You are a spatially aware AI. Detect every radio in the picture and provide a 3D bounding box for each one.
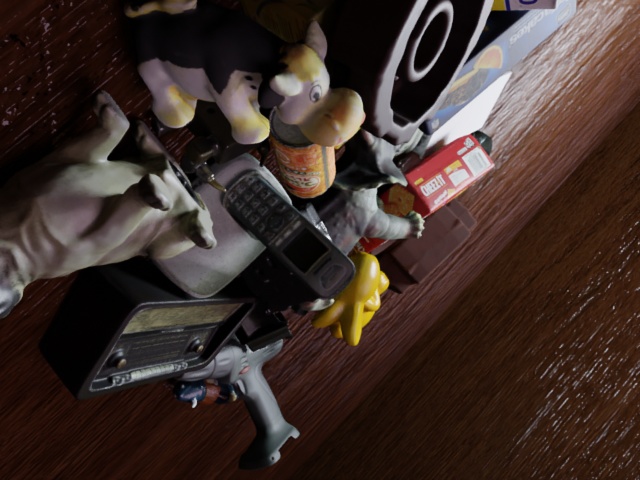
[{"bbox_3d":[-0.180,0.094,0.604,0.131,0.073,0.229,-53,158,11],"label":"radio"}]

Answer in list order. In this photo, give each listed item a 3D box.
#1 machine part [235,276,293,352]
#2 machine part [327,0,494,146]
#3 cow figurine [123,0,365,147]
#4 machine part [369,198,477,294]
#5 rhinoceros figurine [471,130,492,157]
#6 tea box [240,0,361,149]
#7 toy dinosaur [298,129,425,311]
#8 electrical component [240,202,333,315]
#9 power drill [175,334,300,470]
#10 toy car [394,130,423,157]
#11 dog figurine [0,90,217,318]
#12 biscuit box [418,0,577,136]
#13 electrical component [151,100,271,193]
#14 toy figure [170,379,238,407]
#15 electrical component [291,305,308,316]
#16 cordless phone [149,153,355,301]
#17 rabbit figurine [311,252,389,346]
[{"bbox_3d":[-0.094,0.108,0.760,0.084,0.039,0.138,-17,131,6],"label":"machine part"},{"bbox_3d":[0.072,-0.160,0.420,0.179,0.056,0.179,-47,158,-27],"label":"machine part"},{"bbox_3d":[-0.051,-0.120,0.367,0.098,0.168,0.068,77,34,-53],"label":"cow figurine"},{"bbox_3d":[0.186,0.004,1.037,0.201,0.087,0.201,-42,-177,-3],"label":"machine part"},{"bbox_3d":[0.256,-0.151,0.963,0.112,0.073,0.190,-28,179,37],"label":"rhinoceros figurine"},{"bbox_3d":[-0.004,-0.168,0.466,0.068,0.098,0.169,-44,160,-11],"label":"tea box"},{"bbox_3d":[-0.007,-0.002,0.727,0.192,0.131,0.404,19,121,-46],"label":"toy dinosaur"},{"bbox_3d":[-0.046,0.015,0.641,0.115,0.134,0.058,-22,-162,32],"label":"electrical component"},{"bbox_3d":[-0.120,0.236,0.818,0.086,0.207,0.232,-25,179,27],"label":"power drill"},{"bbox_3d":[0.128,-0.197,0.721,0.073,0.056,0.201,-27,151,-41],"label":"toy car"},{"bbox_3d":[-0.193,-0.001,0.417,0.190,0.121,0.172,-34,155,2],"label":"dog figurine"},{"bbox_3d":[0.163,-0.198,0.540,0.203,0.059,0.062,-41,148,-1],"label":"biscuit box"},{"bbox_3d":[-0.085,-0.091,0.469,0.102,0.078,0.045,-43,172,-38],"label":"electrical component"},{"bbox_3d":[-0.177,0.232,0.859,0.154,0.064,0.057,33,63,-64],"label":"toy figure"},{"bbox_3d":[-0.026,0.090,0.871,0.021,0.094,0.063,18,114,-35],"label":"electrical component"},{"bbox_3d":[-0.068,0.016,0.535,0.146,0.184,0.088,-45,162,-10],"label":"cordless phone"},{"bbox_3d":[0.046,0.085,0.890,0.162,0.122,0.173,-59,176,-30],"label":"rabbit figurine"}]
